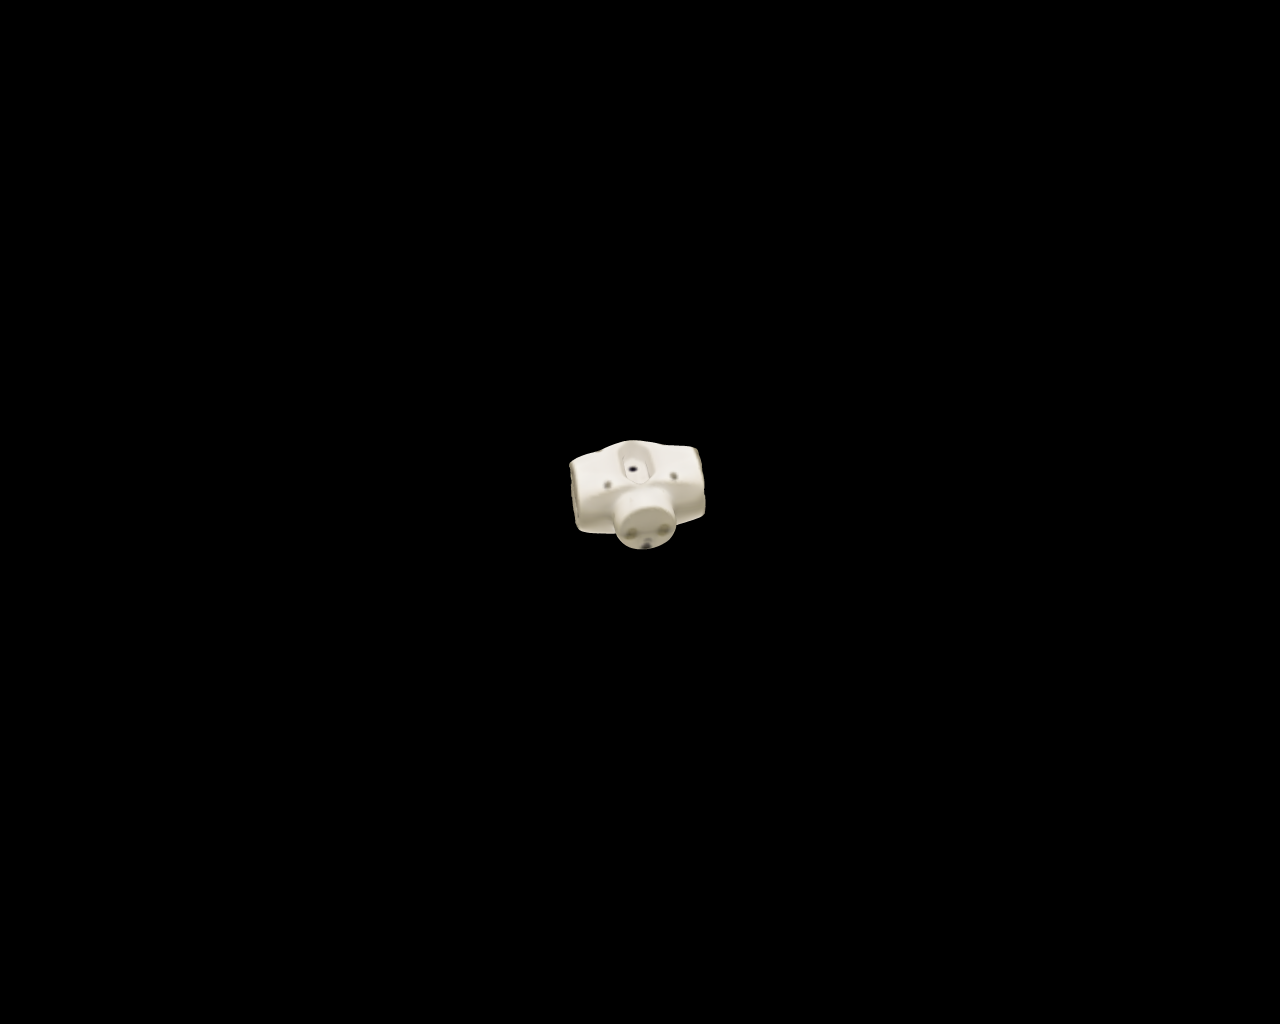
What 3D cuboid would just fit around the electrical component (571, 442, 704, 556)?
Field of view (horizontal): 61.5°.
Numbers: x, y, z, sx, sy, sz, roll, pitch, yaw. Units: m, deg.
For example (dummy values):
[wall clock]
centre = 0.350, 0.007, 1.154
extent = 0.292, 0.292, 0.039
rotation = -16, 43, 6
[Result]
[electrical component]
centre = 0.001, -0.003, 0.650
extent = 0.077, 0.043, 0.079
rotation = -6, 43, -7
